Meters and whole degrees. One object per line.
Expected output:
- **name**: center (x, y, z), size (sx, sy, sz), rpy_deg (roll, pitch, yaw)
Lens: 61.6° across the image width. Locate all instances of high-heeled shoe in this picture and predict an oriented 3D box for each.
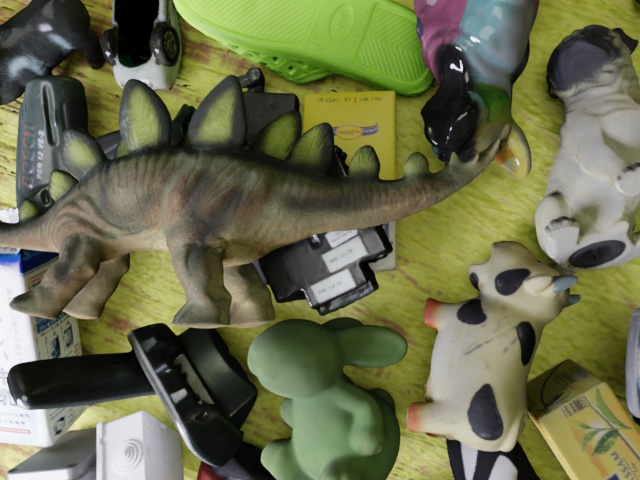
- **high-heeled shoe**: center (0.137, 0.301, 0.505), size (0.145, 0.086, 0.248), rpy_deg (28, 88, 10)

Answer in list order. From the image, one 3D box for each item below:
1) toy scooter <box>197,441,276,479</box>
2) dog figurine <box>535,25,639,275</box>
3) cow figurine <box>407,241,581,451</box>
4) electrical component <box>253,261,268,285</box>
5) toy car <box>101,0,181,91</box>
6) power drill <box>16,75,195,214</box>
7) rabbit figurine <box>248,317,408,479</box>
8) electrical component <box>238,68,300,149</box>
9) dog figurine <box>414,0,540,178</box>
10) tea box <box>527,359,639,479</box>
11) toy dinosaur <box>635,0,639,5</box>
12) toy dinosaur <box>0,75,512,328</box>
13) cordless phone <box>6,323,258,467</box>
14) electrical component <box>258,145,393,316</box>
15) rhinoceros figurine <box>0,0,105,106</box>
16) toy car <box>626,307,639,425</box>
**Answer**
- **toy scooter**: center (-0.061, 0.297, 0.533), size (0.184, 0.075, 0.135), rpy_deg (34, 94, 2)
- **dog figurine**: center (0.247, -0.083, 0.505), size (0.121, 0.172, 0.191), rpy_deg (13, 50, -24)
- **cow figurine**: center (0.161, 0.090, 0.487), size (0.127, 0.085, 0.195), rpy_deg (4, 66, 29)
- **electrical component**: center (-0.076, 0.018, 0.565), size (0.094, 0.021, 0.063), rpy_deg (-5, 88, 8)
- **toy car**: center (-0.185, -0.257, 0.570), size (0.074, 0.056, 0.201), rpy_deg (0, 87, 14)
- **power drill**: center (-0.216, -0.056, 0.562), size (0.207, 0.086, 0.231), rpy_deg (-2, 96, 14)
- **rabbit figurine**: center (0.011, 0.136, 0.483), size (0.159, 0.121, 0.170), rpy_deg (-39, 115, -26)
- **electrical component**: center (-0.062, -0.123, 0.555), size (0.078, 0.045, 0.102), rpy_deg (9, 90, 9)
- **dog figurine**: center (0.156, -0.169, 0.499), size (0.109, 0.191, 0.219), rpy_deg (9, 119, 42)
- **tea box**: center (0.258, 0.202, 0.481), size (0.068, 0.098, 0.169), rpy_deg (-32, 87, 6)
- **toy dinosaur**: center (0.402, -0.158, 0.467), size (0.192, 0.131, 0.404), rpy_deg (-6, 94, 8)
- **toy dinosaur**: center (-0.087, -0.027, 0.435), size (0.472, 0.105, 0.198), rpy_deg (1, 85, 3)
- **cordless phone**: center (-0.164, 0.140, 0.476), size (0.147, 0.184, 0.088), rpy_deg (45, 117, 37)
- **electrical component**: center (-0.001, -0.001, 0.494), size (0.115, 0.058, 0.134), rpy_deg (-25, 84, 14)
- **rhinoceros figurine**: center (-0.320, -0.186, 0.558), size (0.190, 0.112, 0.073), rpy_deg (-34, 87, -3)
- **toy car**: center (0.336, 0.111, 0.447), size (0.161, 0.103, 0.109), rpy_deg (11, 85, -28)
